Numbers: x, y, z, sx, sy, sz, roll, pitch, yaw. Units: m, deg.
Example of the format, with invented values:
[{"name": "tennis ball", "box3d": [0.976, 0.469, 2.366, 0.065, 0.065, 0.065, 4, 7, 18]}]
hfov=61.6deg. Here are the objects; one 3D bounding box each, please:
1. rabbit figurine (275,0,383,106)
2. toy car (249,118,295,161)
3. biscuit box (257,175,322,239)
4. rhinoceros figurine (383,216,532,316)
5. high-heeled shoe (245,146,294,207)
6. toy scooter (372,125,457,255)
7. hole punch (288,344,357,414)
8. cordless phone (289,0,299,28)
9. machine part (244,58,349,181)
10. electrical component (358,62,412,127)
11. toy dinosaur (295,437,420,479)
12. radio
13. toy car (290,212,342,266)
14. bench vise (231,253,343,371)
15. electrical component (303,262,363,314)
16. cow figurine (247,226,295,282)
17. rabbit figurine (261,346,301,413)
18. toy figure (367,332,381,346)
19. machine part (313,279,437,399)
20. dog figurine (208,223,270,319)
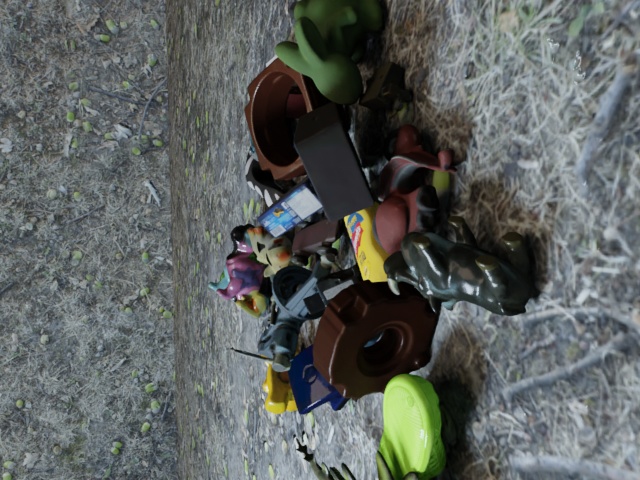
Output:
[{"name": "rabbit figurine", "box3d": [0.022, -0.292, 0.821, 0.121, 0.159, 0.170, -34, 54, 51]}, {"name": "toy car", "box3d": [-0.112, -0.221, 1.177, 0.103, 0.109, 0.162, -50, 43, 43]}, {"name": "biscuit box", "box3d": [-0.047, -0.068, 1.050, 0.059, 0.063, 0.203, 47, 145, -10]}, {"name": "rhinoceros figurine", "box3d": [0.155, 0.035, 0.627, 0.191, 0.073, 0.112, 12, 130, 48]}, {"name": "high-heeled shoe", "box3d": [-0.107, -0.153, 1.212, 0.145, 0.086, 0.249, -48, 57, 62]}, {"name": "toy scooter", "box3d": [0.128, -0.065, 0.710, 0.135, 0.075, 0.183, -174, 87, -64]}, {"name": "hole punch", "box3d": [0.002, 0.253, 0.998, 0.115, 0.092, 0.142, 119, 146, -43]}, {"name": "cordless phone", "box3d": [-0.003, -0.380, 0.994, 0.147, 0.089, 0.184, -134, 36, -55]}, {"name": "machine part", "box3d": [-0.046, -0.227, 1.006, 0.201, 0.087, 0.201, -22, 84, 49]}, {"name": "electrical component", "box3d": [0.096, -0.219, 0.807, 0.102, 0.045, 0.078, -5, 59, 63]}, {"name": "toy dinosaur", "box3d": [0.093, 0.392, 0.724, 0.472, 0.105, 0.198, -5, 102, 58]}, {"name": "radio", "box3d": [0.020, -0.123, 0.803, 0.230, 0.073, 0.131, -88, -26, -69]}, {"name": "toy car", "box3d": [-0.002, -0.003, 1.027, 0.202, 0.053, 0.089, -21, 52, 63]}, {"name": "bench vise", "box3d": [-0.040, 0.118, 0.992, 0.240, 0.129, 0.224, -53, 7, 41]}, {"name": "electrical component", "box3d": [0.024, 0.091, 0.881, 0.048, 0.119, 0.074, -35, -77, -75]}, {"name": "cow figurine", "box3d": [-0.105, 0.026, 1.211, 0.195, 0.085, 0.127, -177, 71, -73]}, {"name": "rabbit figurine", "box3d": [-0.071, 0.300, 1.134, 0.173, 0.122, 0.162, 89, 158, -55]}, {"name": "toy figure", "box3d": [0.053, 0.167, 0.909, 0.058, 0.064, 0.154, 44, 153, 2]}, {"name": "machine part", "box3d": [0.076, 0.134, 0.727, 0.056, 0.179, 0.179, 44, 131, 53]}, {"name": "dog figurine", "box3d": [-0.168, 0.065, 1.355, 0.219, 0.191, 0.109, -56, 23, -5]}]
